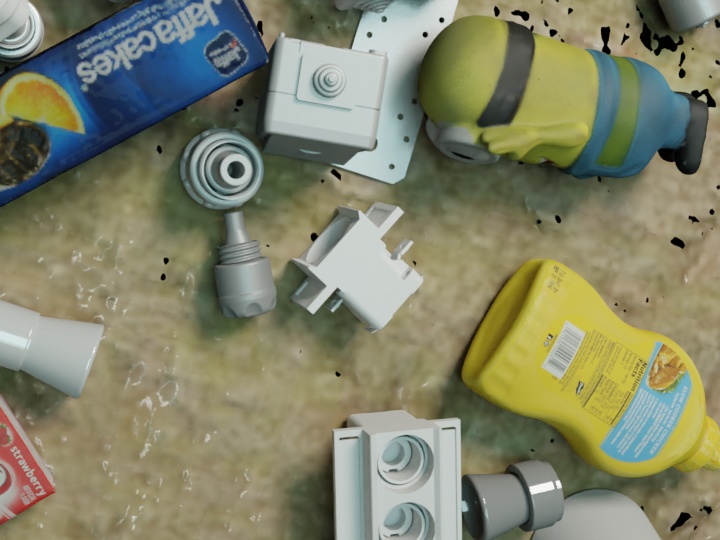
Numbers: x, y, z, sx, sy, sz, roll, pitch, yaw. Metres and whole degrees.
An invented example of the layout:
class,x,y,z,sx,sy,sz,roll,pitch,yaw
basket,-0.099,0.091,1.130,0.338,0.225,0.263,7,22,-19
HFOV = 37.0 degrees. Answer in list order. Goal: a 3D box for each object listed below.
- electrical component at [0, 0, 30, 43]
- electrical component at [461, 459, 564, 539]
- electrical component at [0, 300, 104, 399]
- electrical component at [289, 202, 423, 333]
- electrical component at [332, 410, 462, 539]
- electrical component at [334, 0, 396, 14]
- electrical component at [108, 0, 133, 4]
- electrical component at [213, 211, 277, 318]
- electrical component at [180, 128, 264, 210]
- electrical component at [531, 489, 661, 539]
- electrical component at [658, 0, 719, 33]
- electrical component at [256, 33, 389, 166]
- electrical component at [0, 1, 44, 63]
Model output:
class,x,y,z,sx,sy,sz,roll,pitch,yaw
electrical component,-0.227,-0.134,0.530,0.113,0.078,0.057,-30,149,14
electrical component,0.097,0.148,0.691,0.055,0.045,0.045,-10,98,-15
electrical component,-0.182,0.042,0.602,0.065,0.044,0.044,20,90,-12
electrical component,0.000,0.000,0.650,0.064,0.042,0.081,44,84,-17
electrical component,0.020,0.151,0.659,0.079,0.063,0.121,-3,96,-16
electrical component,0.020,-0.204,0.628,0.100,0.048,0.099,-15,94,-12
electrical component,-0.106,-0.190,0.591,0.095,0.059,0.053,-27,102,-12
electrical component,-0.070,-0.004,0.633,0.035,0.035,0.061,-11,96,-15
electrical component,-0.076,-0.057,0.611,0.048,0.062,0.048,-2,96,-16
electrical component,0.163,0.206,0.719,0.099,0.064,0.099,-4,110,-12
electrical component,0.207,-0.190,0.692,0.040,0.040,0.078,-31,103,-11
electrical component,-0.023,-0.093,0.603,0.062,0.096,0.061,8,93,-9
electrical component,-0.186,-0.130,0.572,0.035,0.061,0.035,-2,96,-16
